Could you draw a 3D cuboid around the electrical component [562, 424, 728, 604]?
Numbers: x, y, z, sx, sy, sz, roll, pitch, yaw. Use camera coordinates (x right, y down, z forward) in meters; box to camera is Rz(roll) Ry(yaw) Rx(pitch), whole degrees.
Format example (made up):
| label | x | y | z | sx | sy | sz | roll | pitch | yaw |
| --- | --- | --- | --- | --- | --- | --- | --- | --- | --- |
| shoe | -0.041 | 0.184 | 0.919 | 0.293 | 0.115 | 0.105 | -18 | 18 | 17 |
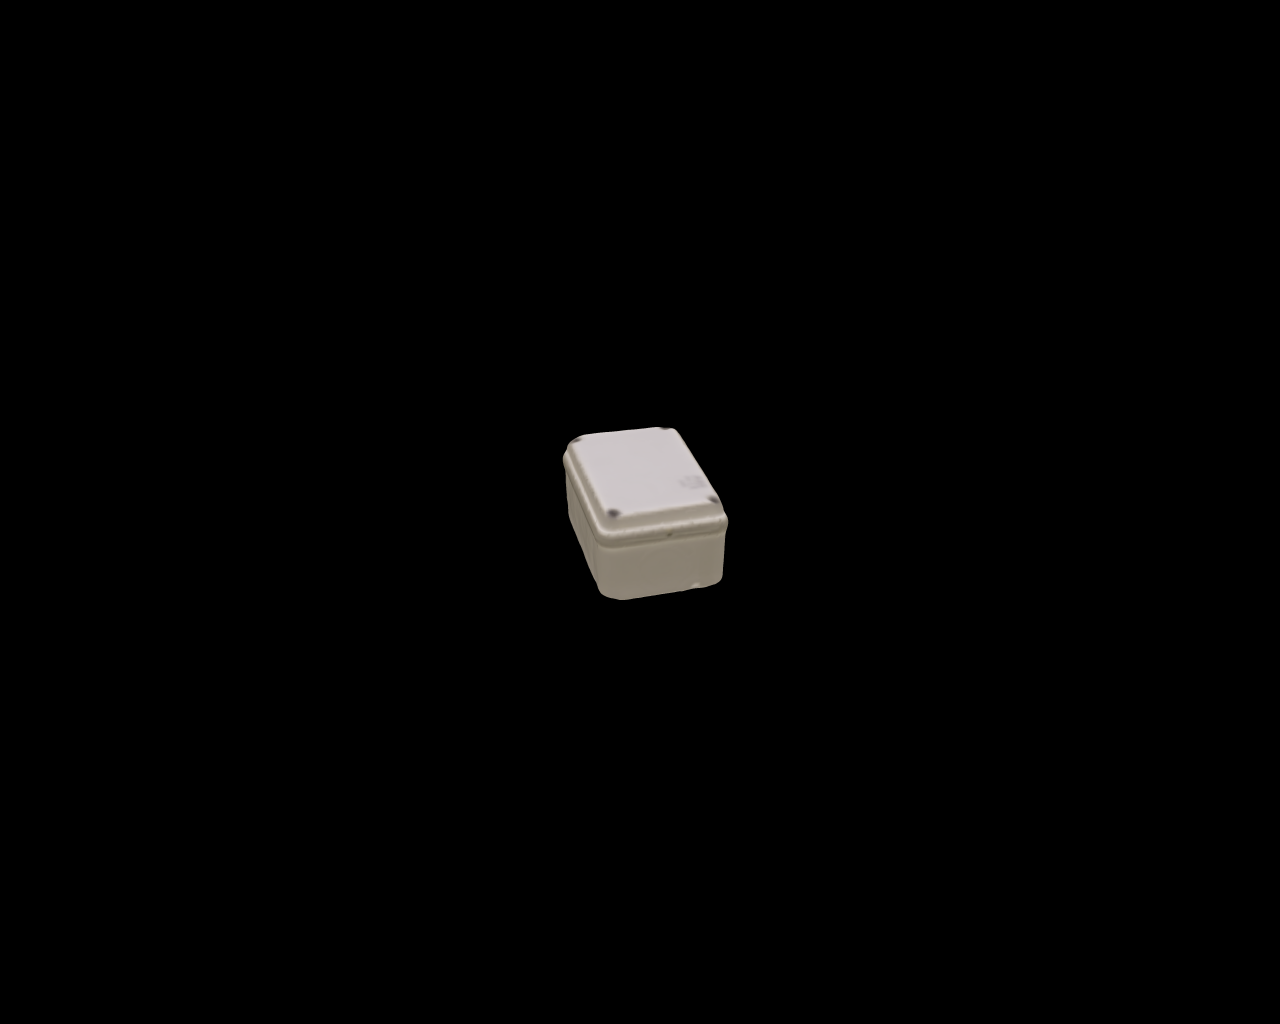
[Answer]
| label | x | y | z | sx | sy | sz | roll | pitch | yaw |
| --- | --- | --- | --- | --- | --- | --- | --- | --- | --- |
| electrical component | 0.001 | -0.003 | 0.650 | 0.078 | 0.057 | 0.113 | -8 | 31 | -13 |
